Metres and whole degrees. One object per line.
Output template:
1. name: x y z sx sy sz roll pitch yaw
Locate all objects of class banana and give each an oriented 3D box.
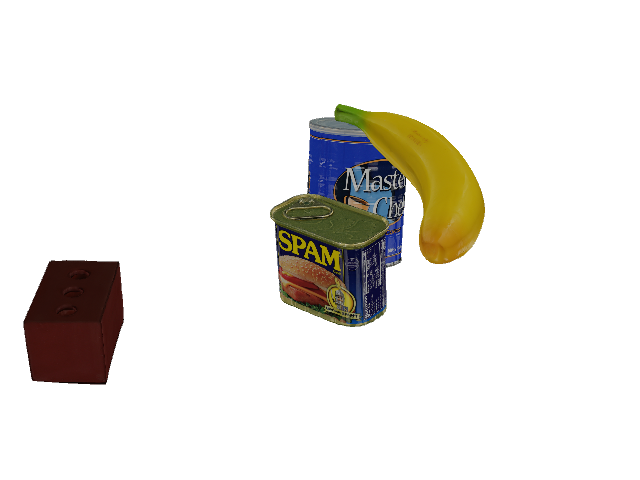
1. banana: 0.066 -0.037 0.679 0.069 0.037 0.198 -6 30 -14

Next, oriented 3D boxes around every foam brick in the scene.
1. foam brick: -0.169 0.056 0.742 0.053 0.051 0.078 1 31 -1

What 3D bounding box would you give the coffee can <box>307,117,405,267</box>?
1. coffee can: 0.037 -0.051 1.094 0.103 0.140 0.103 2 13 -1

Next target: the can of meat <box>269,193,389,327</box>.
1. can of meat: 0.008 0.017 0.900 0.102 0.084 0.057 20 36 36
